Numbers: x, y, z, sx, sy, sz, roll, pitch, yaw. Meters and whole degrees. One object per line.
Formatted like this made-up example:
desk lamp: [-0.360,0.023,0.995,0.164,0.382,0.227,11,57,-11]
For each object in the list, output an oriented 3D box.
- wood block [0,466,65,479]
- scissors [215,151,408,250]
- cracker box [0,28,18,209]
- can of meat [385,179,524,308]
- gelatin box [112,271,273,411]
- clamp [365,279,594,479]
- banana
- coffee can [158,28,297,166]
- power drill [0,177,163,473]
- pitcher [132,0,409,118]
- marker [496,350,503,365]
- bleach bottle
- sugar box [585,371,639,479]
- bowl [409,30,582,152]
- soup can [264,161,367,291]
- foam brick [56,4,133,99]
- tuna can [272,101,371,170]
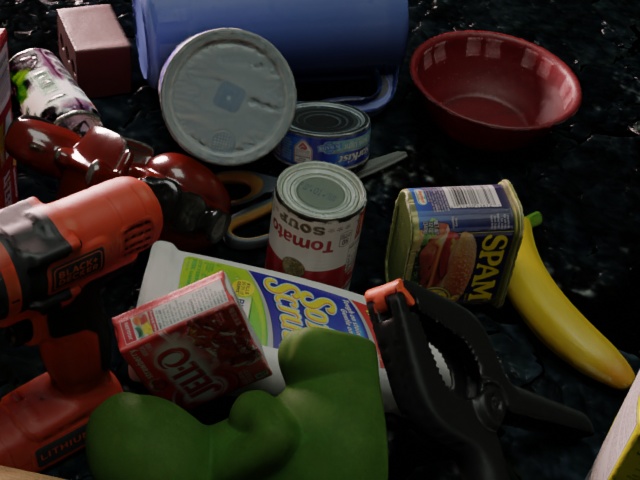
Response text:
wood block: [-0.198,0.161,0.544,0.206,0.090,0.091,8,86,11]
scissors: [-0.020,-0.053,0.908,0.096,0.016,0.201,33,47,24]
cracker box: [-0.336,-0.084,0.776,0.213,0.164,0.072,9,40,-1]
can of meat: [0.098,0.005,0.804,0.084,0.102,0.057,-2,44,-10]
gelatin box: [-0.076,0.067,0.652,0.073,0.089,0.030,-23,51,-2]
clamp: [0.094,0.114,0.653,0.210,0.036,0.164,48,43,-22]
banana: [0.177,0.038,0.829,0.069,0.037,0.198,-4,44,-13]
coffee can: [-0.079,-0.119,0.862,0.102,0.103,0.140,1,10,-9]
power drill: [-0.176,0.063,0.625,0.184,0.188,0.057,-25,54,-34]
pitcher: [-0.045,-0.194,0.990,0.242,0.145,0.149,-8,32,-14]
marker: [0.076,0.071,0.789,0.121,0.020,0.020,21,43,12]
bleach bottle: [-0.001,0.069,0.746,0.250,0.068,0.102,9,44,-4]
sugar box: [0.184,0.137,0.618,0.048,0.176,0.093,20,44,14]
bowl: [0.158,-0.131,0.997,0.162,0.055,0.162,5,42,-5]
soup can: [-0.005,0.001,0.788,0.068,0.102,0.068,5,42,-5]
foam brick: [-0.207,-0.173,0.981,0.051,0.053,0.078,-11,45,-21]
tuna can: [0.001,-0.091,0.926,0.086,0.034,0.086,2,28,-1]
